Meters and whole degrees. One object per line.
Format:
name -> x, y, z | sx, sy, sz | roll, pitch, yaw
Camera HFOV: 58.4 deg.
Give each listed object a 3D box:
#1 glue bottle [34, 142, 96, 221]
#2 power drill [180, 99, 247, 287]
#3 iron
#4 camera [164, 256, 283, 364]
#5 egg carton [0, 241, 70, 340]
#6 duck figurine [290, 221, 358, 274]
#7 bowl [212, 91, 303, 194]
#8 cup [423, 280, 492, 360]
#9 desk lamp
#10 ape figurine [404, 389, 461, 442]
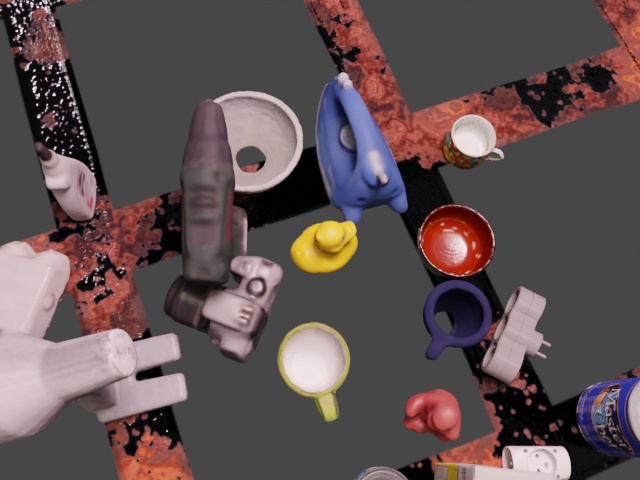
glue bottle -> -0.355, -0.089, 0.794 | 0.037, 0.173, 0.078 | -6, 72, -5
power drill -> -0.144, -0.041, 0.772 | 0.075, 0.208, 0.229 | -1, 72, -3
iron -> 0.052, -0.160, 0.857 | 0.119, 0.141, 0.258 | -16, 73, -8
camera -> -0.135, 0.081, 0.789 | 0.136, 0.101, 0.143 | 20, 72, 3
egg carton -> -0.414, 0.079, 0.791 | 0.107, 0.069, 0.150 | 14, 72, 2
duck figurine -> 0.008, 0.003, 0.831 | 0.104, 0.086, 0.077 | -21, 74, -9
bowl -> -0.109, -0.138, 0.876 | 0.167, 0.075, 0.167 | 1, 72, -3
cup -> 0.175, 0.121, 0.797 | 0.091, 0.095, 0.118 | 33, 73, 8
desk lamp -> -0.285, 0.163, 0.695 | 0.203, 0.213, 0.118 | -14, 73, -7
ape figurine -> 0.157, 0.234, 0.761 | 0.076, 0.092, 0.077 | -36, 77, -13
